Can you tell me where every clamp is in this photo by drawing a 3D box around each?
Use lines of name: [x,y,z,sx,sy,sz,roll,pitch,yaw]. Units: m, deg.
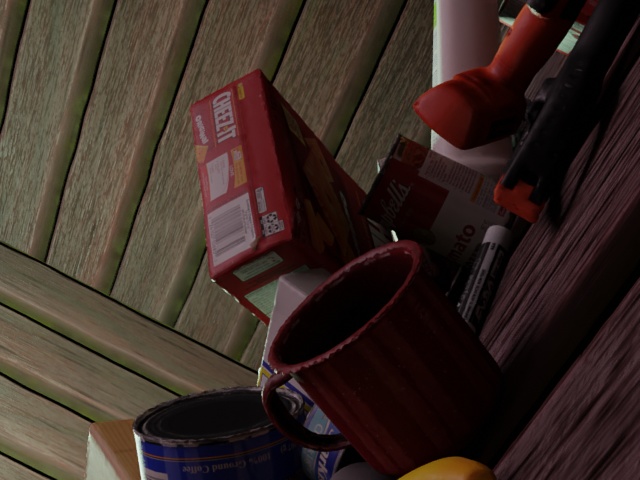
clamp: [0.146,-0.075,0.661,0.209,0.036,0.165,-57,-6,-37]

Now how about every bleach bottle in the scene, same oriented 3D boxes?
bleach bottle: [0.121,-0.168,0.884,0.102,0.068,0.251,64,-156,-88]

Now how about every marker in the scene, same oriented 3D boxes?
marker: [0.098,0.041,0.683,0.121,0.020,0.020,-63,-2,-32]

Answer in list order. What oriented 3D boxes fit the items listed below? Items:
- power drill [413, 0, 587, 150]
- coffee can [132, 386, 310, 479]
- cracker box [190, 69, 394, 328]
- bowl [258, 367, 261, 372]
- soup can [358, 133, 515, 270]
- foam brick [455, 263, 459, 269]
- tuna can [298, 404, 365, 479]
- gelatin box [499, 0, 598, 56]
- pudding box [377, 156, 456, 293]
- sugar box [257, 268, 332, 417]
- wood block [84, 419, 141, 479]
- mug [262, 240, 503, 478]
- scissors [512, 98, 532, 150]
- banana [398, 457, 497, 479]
power drill: [0.142,-0.149,0.718,0.184,0.057,0.188,-20,-30,-54]
coffee can: [-0.051,0.169,0.637,0.102,0.103,0.140,-55,-42,-79]
cracker box: [-0.005,0.001,0.796,0.072,0.213,0.164,-26,49,17]
bowl: [0.027,0.109,0.973,0.162,0.055,0.162,-25,-12,-6]
soup can: [0.088,-0.027,0.793,0.068,0.102,0.068,-63,-1,-3]
foam brick: [0.100,0.016,0.993,0.051,0.053,0.078,-64,-1,14]
tuna can: [0.029,0.109,0.605,0.086,0.034,0.086,-28,-46,-33]
gelatin box: [0.189,-0.190,0.877,0.030,0.073,0.089,-63,-2,-4]
pudding box: [0.081,-0.010,0.904,0.090,0.039,0.113,77,179,-77]
sugar box: [0.000,0.116,0.685,0.048,0.093,0.176,-8,-58,-43]
wood block: [-0.104,0.219,0.803,0.206,0.090,0.090,34,120,56]
mug: [0.026,0.066,0.524,0.117,0.081,0.093,-34,16,18]
scissors: [0.167,-0.078,0.989,0.096,0.016,0.201,-61,-1,29]
banana: [0.029,0.153,0.473,0.069,0.037,0.198,-99,29,-56]
